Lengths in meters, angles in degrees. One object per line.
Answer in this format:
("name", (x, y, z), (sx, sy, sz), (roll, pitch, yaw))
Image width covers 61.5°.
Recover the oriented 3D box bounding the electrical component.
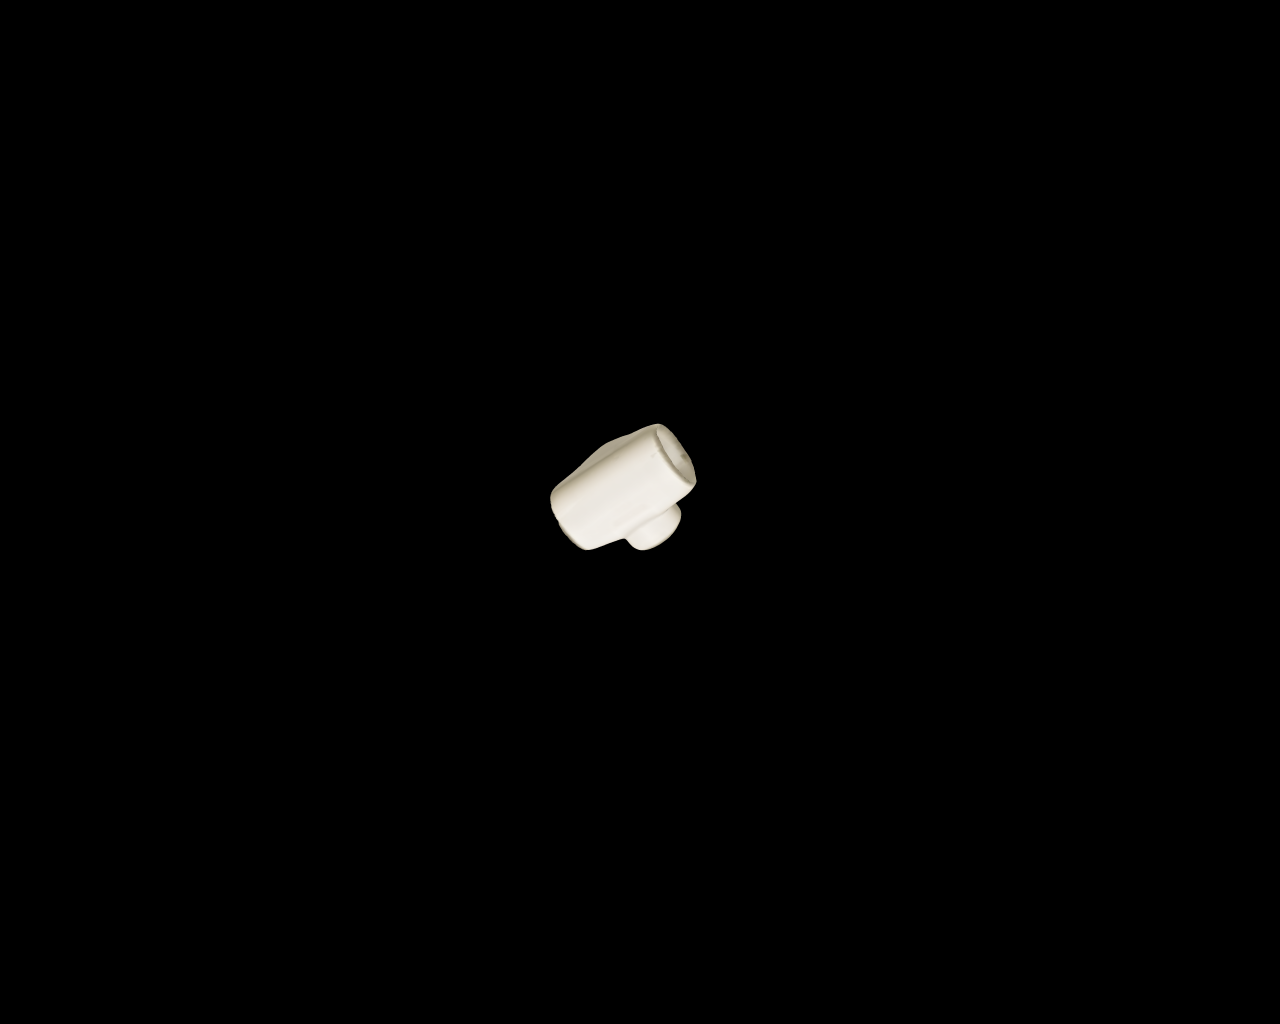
("electrical component", (0.001, -0.003, 0.650), (0.077, 0.079, 0.043), (-32, 26, 18))
